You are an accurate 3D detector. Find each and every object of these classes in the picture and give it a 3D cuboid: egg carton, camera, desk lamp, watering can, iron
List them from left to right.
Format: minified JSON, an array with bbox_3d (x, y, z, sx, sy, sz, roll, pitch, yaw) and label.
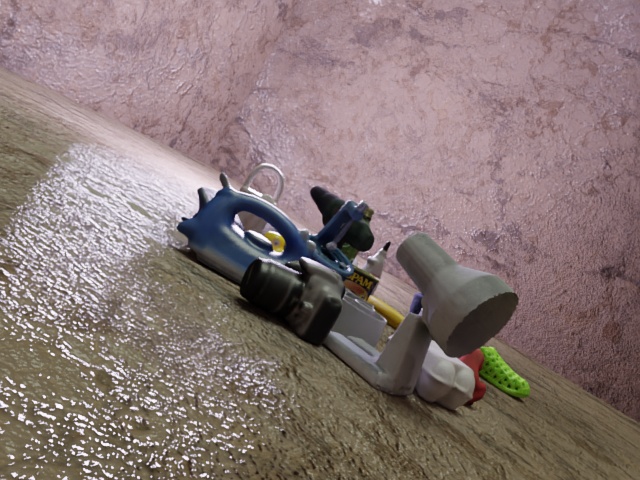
[{"bbox_3d":[-0.152,-0.091,1.398,0.101,0.194,0.172,26,5,-43],"label":"watering can"},{"bbox_3d":[-0.095,0.006,0.948,0.258,0.141,0.118,29,4,-4],"label":"iron"},{"bbox_3d":[-0.043,0.067,0.838,0.137,0.101,0.143,28,4,-22],"label":"camera"},{"bbox_3d":[0.137,0.107,0.791,0.202,0.213,0.118,33,5,40],"label":"desk lamp"},{"bbox_3d":[0.171,0.201,0.901,0.108,0.069,0.150,27,5,-33],"label":"egg carton"}]

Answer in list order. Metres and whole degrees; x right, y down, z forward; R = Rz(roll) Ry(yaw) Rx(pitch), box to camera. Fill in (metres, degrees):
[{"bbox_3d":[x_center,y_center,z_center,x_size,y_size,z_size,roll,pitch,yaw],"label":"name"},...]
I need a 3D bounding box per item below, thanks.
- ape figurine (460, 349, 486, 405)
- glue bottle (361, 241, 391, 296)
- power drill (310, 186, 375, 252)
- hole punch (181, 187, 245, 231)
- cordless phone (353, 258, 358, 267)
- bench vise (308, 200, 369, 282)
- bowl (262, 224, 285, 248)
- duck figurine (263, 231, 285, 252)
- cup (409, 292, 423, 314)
[{"bbox_3d":[0.250,0.227,0.976,0.076,0.092,0.077,26,5,-39],"label":"ape figurine"},{"bbox_3d":[0.138,0.078,1.498,0.078,0.173,0.037,26,5,-46],"label":"glue bottle"},{"bbox_3d":[0.016,-0.005,1.402,0.228,0.208,0.076,32,5,34],"label":"power drill"},{"bbox_3d":[-0.208,-0.046,1.177,0.100,0.091,0.109,32,4,32],"label":"hole punch"},{"bbox_3d":[0.056,0.016,1.603,0.148,0.185,0.094,29,4,-8],"label":"cordless phone"},{"bbox_3d":[0.003,0.001,1.154,0.122,0.220,0.206,25,5,-47],"label":"bench vise"},{"bbox_3d":[-0.100,-0.003,1.532,0.167,0.075,0.167,29,4,-2],"label":"bowl"},{"bbox_3d":[-0.103,0.023,1.080,0.104,0.086,0.078,32,4,32],"label":"duck figurine"},{"bbox_3d":[0.275,0.200,1.504,0.091,0.095,0.118,33,5,39],"label":"cup"}]
